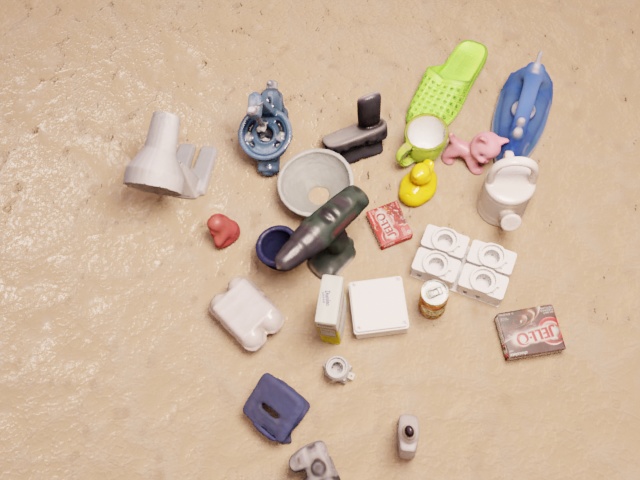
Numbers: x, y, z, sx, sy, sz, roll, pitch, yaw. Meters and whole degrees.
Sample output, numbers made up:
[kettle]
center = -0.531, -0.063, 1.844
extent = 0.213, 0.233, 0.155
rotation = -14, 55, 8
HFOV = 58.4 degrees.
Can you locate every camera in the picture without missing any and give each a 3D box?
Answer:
[camera]
center = -0.030, 0.448, 1.017
extent = 0.137, 0.101, 0.143
rotation = -23, 67, -3

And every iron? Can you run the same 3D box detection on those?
[iron]
center = 0.436, -0.272, 1.233
extent = 0.118, 0.141, 0.258
rotation = 15, 70, 13

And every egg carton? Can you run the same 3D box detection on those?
[egg carton]
center = -0.149, 0.149, 1.170
extent = 0.150, 0.069, 0.107
rotation = 41, 78, 20

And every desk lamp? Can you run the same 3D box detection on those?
[desk lamp]
center = -0.324, -0.168, 1.243
extent = 0.117, 0.214, 0.203
rotation = 8, 69, 10

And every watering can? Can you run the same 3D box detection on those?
[watering can]
center = 0.379, -0.102, 1.142
extent = 0.101, 0.194, 0.172
rotation = -17, 67, 0

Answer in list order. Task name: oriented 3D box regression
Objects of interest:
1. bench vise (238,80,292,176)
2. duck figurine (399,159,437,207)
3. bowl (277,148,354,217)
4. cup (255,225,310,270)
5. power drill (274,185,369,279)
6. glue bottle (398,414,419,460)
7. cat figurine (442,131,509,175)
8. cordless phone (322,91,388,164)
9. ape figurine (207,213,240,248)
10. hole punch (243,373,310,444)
[bench vise]
center = -0.132, -0.274, 1.260
extent = 0.121, 0.220, 0.207
rotation = -15, 67, 1
[duck figurine]
center = 0.212, -0.128, 1.231
extent = 0.077, 0.086, 0.105
rotation = 34, 76, 18
[bowl]
center = -0.006, -0.113, 1.257
extent = 0.167, 0.075, 0.167
rotation = -2, 68, 6
[cup]
center = -0.068, 0.030, 1.196
extent = 0.117, 0.095, 0.092
rotation = 14, 70, 12
[power drill]
center = 0.010, 0.004, 1.135
extent = 0.075, 0.208, 0.230
rotation = 37, 77, 19
[glue bottle]
center = 0.154, 0.340, 0.999
extent = 0.037, 0.173, 0.078
rotation = 1, 68, 8
[cat figurine]
center = 0.332, -0.201, 1.230
extent = 0.127, 0.118, 0.067
rotation = 20, 72, 15
[cordless phone]
center = 0.073, -0.254, 1.246
extent = 0.147, 0.185, 0.094
rotation = -24, 67, -3
[ape figurine]
center = -0.216, -0.026, 1.238
extent = 0.076, 0.092, 0.078
rotation = 3, 68, 8
[hole punch]
center = -0.084, 0.320, 1.081
extent = 0.108, 0.091, 0.101
rotation = 33, 75, 18
